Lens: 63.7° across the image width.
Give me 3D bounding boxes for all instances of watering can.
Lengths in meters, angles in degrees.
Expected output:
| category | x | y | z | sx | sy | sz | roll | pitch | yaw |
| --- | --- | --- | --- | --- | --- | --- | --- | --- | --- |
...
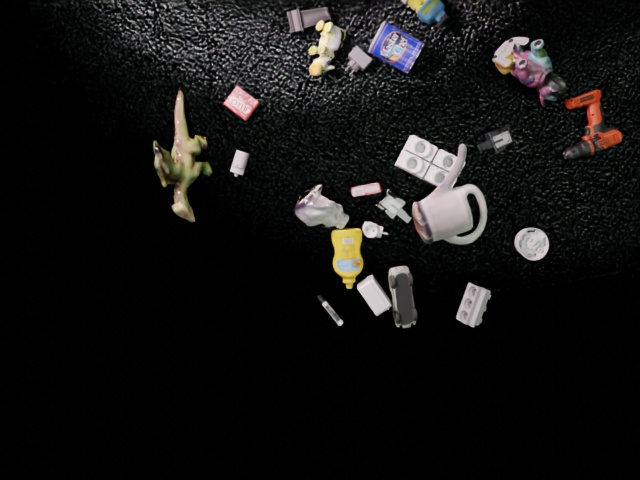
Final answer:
| category | x | y | z | sx | sy | sz | roll | pitch | yaw |
| --- | --- | --- | --- | --- | --- | --- | --- | --- | --- |
| watering can | 0.385 | -0.114 | 1.565 | 0.224 | 0.106 | 0.341 | -20 | 122 | 7 |

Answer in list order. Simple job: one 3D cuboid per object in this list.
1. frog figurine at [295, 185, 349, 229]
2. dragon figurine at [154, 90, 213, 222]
| category | x | y | z | sx | sy | sz | roll | pitch | yaw |
| --- | --- | --- | --- | --- | --- | --- | --- | --- | --- |
| frog figurine | 0.005 | -0.081 | 1.610 | 0.135 | 0.125 | 0.158 | -32 | 105 | 37 |
| dragon figurine | -0.428 | -0.255 | 1.547 | 0.122 | 0.244 | 0.408 | -11 | 97 | 8 |
